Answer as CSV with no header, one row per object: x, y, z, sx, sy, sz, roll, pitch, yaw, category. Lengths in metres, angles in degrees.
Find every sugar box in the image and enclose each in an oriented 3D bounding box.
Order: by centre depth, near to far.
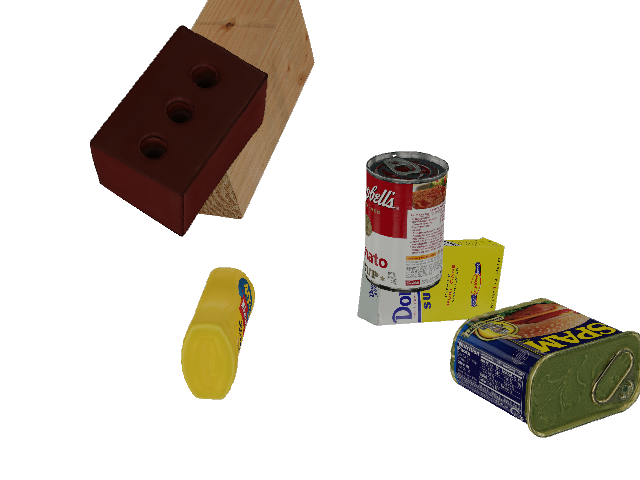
0.130,0.047,1.242,0.175,0.093,0.048,-2,14,-34,sugar box

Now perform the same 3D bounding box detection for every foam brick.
-0.068,-0.053,0.522,0.053,0.078,0.051,31,-19,5,foam brick

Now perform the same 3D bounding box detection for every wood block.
-0.085,-0.129,0.975,0.091,0.206,0.090,8,-37,20,wood block

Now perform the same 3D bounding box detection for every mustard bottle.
-0.108,0.085,1.178,0.058,0.096,0.191,1,27,4,mustard bottle

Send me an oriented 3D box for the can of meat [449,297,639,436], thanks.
0.150,0.081,0.712,0.101,0.057,0.084,-11,20,-30,can of meat

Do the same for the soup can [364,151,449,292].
0.071,-0.016,0.893,0.068,0.102,0.068,0,25,0,soup can
